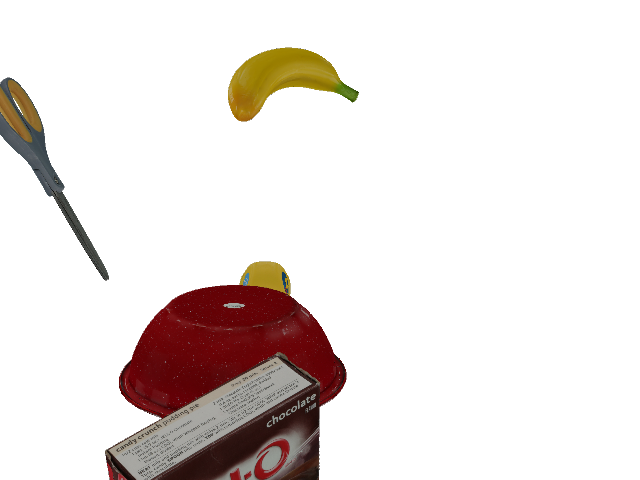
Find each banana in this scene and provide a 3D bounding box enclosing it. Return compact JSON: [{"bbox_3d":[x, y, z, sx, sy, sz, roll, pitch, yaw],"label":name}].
[{"bbox_3d":[-0.035,-0.148,0.981,0.070,0.037,0.197,37,30,20],"label":"banana"}]

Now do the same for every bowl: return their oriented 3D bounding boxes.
[{"bbox_3d":[-0.061,0.071,0.750,0.162,0.055,0.162,0,16,0],"label":"bowl"}]

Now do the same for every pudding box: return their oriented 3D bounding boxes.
[{"bbox_3d":[-0.052,0.122,0.553,0.113,0.090,0.039,-29,46,-33],"label":"pudding box"}]

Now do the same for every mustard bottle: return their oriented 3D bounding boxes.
[{"bbox_3d":[-0.060,0.078,1.149,0.058,0.096,0.191,0,28,-3],"label":"mustard bottle"}]

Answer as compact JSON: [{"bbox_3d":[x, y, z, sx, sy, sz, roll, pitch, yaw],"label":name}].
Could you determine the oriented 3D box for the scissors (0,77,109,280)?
[{"bbox_3d":[-0.238,-0.064,0.939,0.016,0.201,0.096,-27,24,9],"label":"scissors"}]
